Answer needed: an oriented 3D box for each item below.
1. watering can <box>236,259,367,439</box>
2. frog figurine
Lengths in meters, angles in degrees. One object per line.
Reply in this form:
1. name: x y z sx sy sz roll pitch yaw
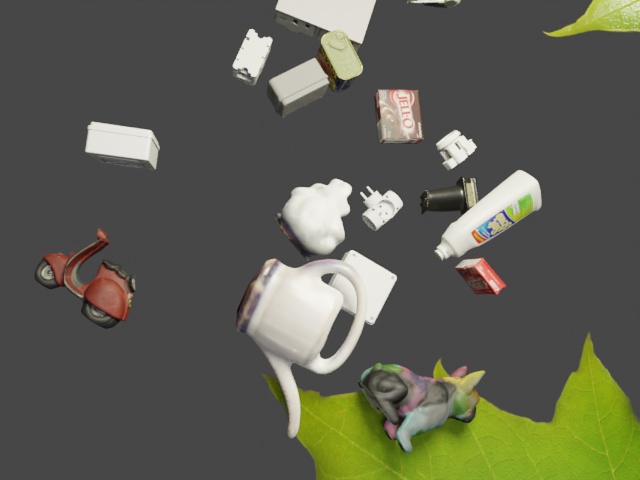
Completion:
1. watering can: -0.056 0.181 0.948 0.225 0.104 0.345 27 98 5
2. frog figurine: 0.003 -0.050 0.993 0.159 0.121 0.139 -39 73 -2
